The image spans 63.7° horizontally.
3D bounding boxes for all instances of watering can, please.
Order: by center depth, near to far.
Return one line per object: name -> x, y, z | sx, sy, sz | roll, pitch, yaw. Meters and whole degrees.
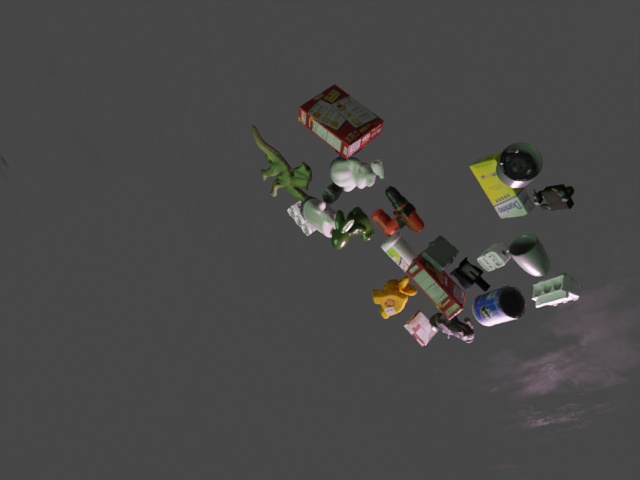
watering can -> 0.006, -0.105, 2.078 | 0.227, 0.104, 0.341 | 38, 170, 34

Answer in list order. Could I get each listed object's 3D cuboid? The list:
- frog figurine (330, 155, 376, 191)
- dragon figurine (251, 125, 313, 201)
frog figurine -> 0.113, -0.223, 1.779 | 0.162, 0.123, 0.134 | 48, 138, 33
dragon figurine -> -0.131, -0.297, 2.147 | 0.243, 0.125, 0.402 | 5, 134, 34
